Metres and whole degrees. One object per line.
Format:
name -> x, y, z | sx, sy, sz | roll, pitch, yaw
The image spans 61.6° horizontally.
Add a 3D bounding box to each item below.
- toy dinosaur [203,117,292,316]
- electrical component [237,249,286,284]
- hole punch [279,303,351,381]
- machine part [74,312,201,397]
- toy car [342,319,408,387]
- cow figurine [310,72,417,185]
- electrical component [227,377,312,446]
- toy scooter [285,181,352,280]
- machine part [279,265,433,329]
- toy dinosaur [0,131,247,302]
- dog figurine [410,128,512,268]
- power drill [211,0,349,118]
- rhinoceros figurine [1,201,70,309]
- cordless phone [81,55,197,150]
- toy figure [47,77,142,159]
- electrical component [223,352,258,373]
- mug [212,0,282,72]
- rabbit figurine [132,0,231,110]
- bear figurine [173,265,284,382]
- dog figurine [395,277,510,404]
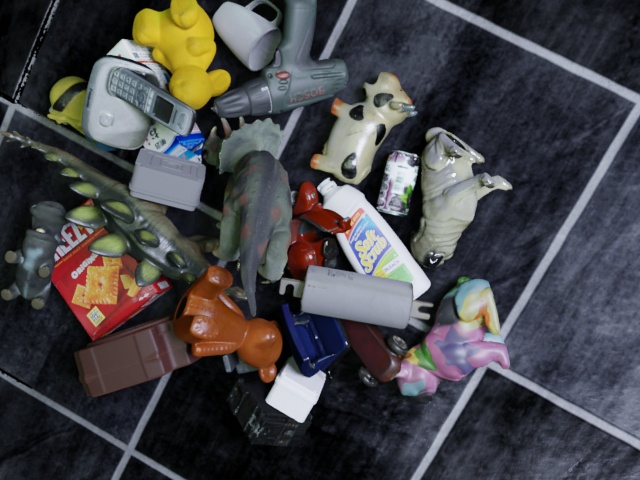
toy dinosaur -> -0.098, -0.071, 0.827 | 0.131, 0.405, 0.192 | 0, 117, -18
electrical component -> -0.104, 0.032, 0.964 | 0.102, 0.045, 0.078 | 27, 70, 2
hole punch -> -0.022, 0.165, 0.902 | 0.142, 0.092, 0.115 | 62, 145, 25
machine part -> -0.294, 0.184, 0.924 | 0.201, 0.201, 0.087 | -19, 91, 10
toy car -> 0.070, 0.154, 0.910 | 0.089, 0.053, 0.202 | -54, 47, 16
cow figurine -> 0.079, -0.186, 0.895 | 0.127, 0.085, 0.194 | 25, 96, 11
electrical component -> -0.081, 0.300, 0.940 | 0.115, 0.134, 0.058 | 42, 107, 46
toy scooter -> -0.002, -0.003, 0.892 | 0.135, 0.075, 0.183 | 17, 116, 41
machine part -> 0.057, 0.089, 0.848 | 0.243, 0.079, 0.079 | 11, 97, 1
toy dinosaur -> -0.310, -0.035, 0.904 | 0.471, 0.198, 0.105 | 37, 106, 2
dog figurine -> 0.190, -0.067, 0.891 | 0.190, 0.121, 0.172 | -50, 53, 27
power drill -> -0.063, -0.301, 0.845 | 0.232, 0.086, 0.207 | -11, 115, -20
rhinoceros figurine -> -0.477, 0.026, 0.918 | 0.073, 0.112, 0.190 | 20, 111, -8
cordless phone -> -0.277, -0.192, 0.849 | 0.184, 0.089, 0.146 | 33, 118, 13
toy figure -> -0.399, -0.219, 0.963 | 0.180, 0.082, 0.089 | 32, 91, 8
electrical component -> -0.129, 0.192, 0.943 | 0.048, 0.119, 0.074 | -13, 91, 10
mug -> -0.123, -0.361, 0.910 | 0.107, 0.081, 0.109 | 39, 103, 11
rabbit figurine -> -0.223, -0.287, 0.892 | 0.122, 0.162, 0.173 | -17, 71, 8
bear figurine -> -0.125, 0.141, 0.841 | 0.196, 0.132, 0.120 | 29, 55, -22
dog figurine -> 0.196, 0.172, 0.903 | 0.219, 0.108, 0.191 | -15, 94, 12
